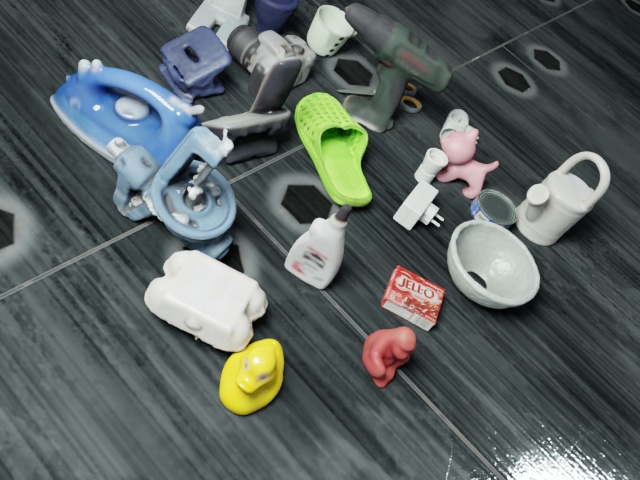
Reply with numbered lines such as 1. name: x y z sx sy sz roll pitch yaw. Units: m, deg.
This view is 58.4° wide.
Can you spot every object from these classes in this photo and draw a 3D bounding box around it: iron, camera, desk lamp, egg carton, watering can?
1. iron: -0.289 -0.200 0.862 0.258 0.141 0.119 26 49 -4
2. camera: -0.098 -0.359 1.093 0.136 0.100 0.143 44 50 12
3. desk lamp: -0.160 -0.517 1.111 0.118 0.213 0.203 22 49 -7
4. egg carton: -0.149 0.081 0.760 0.150 0.069 0.107 27 49 -3
5. watering can: 0.455 -0.080 1.068 0.173 0.194 0.101 -31 71 -37

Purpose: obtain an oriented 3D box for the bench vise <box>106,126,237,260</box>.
1. bench vise: -0.197 -0.079 0.760 0.207 0.219 0.121 21 49 -8

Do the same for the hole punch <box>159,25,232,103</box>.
1. hole punch: -0.221 -0.312 1.010 0.101 0.091 0.108 -24 67 -35

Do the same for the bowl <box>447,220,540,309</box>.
1. bowl: 0.279 0.052 0.969 0.168 0.074 0.167 12 51 -15

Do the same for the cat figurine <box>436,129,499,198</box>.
1. cat figurine: 0.279 -0.158 1.099 0.128 0.117 0.067 28 49 -2

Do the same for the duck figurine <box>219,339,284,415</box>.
1. duck figurine: -0.078 0.160 0.722 0.077 0.086 0.105 35 49 4

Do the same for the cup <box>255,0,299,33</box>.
1. cup: -0.109 -0.477 1.181 0.117 0.095 0.092 37 49 6

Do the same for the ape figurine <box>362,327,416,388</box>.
1. ape figurine: 0.103 0.153 0.803 0.078 0.092 0.076 -3 57 -26

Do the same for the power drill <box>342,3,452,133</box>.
1. power drill: 0.121 -0.314 1.086 0.230 0.208 0.075 21 50 -8

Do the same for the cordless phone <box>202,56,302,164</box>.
1. cordless phone: -0.109 -0.223 0.930 0.148 0.185 0.094 -25 68 -36

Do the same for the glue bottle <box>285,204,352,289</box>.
1. glue bottle: 0.008 0.003 0.820 0.078 0.173 0.037 28 49 -1
